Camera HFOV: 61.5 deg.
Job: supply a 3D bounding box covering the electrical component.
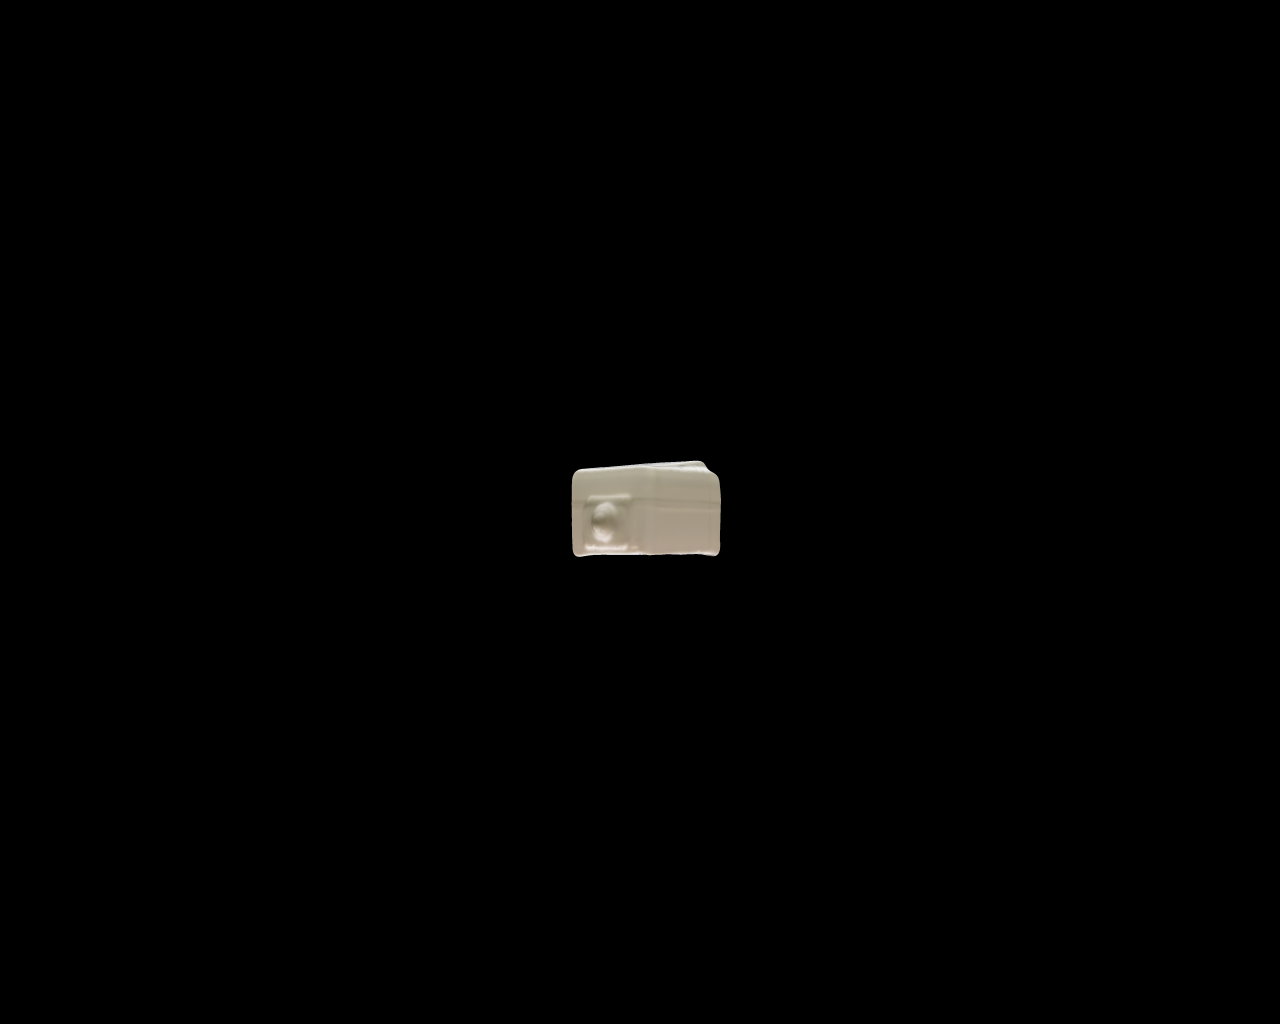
[{"bbox_3d":[0.001,-0.003,0.650,0.062,0.061,0.096,-2,-3,36],"label":"electrical component"}]
